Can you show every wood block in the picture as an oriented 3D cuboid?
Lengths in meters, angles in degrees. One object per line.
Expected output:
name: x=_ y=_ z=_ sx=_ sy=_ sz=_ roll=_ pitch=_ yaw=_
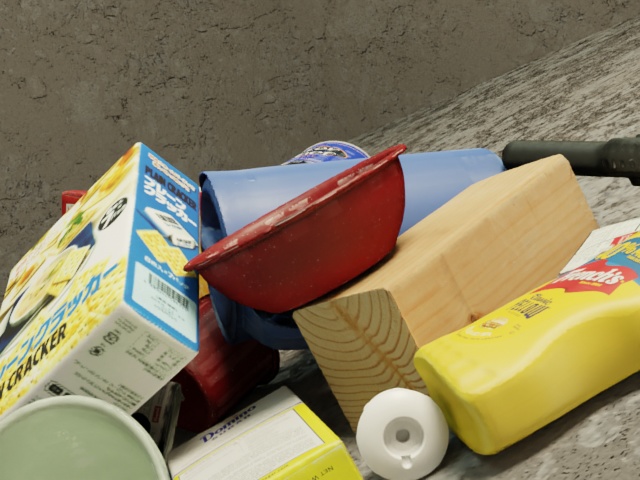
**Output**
wood block: x=0.094 y=0.031 z=0.698 sx=0.205 sy=0.091 sz=0.090 roll=-33 pitch=9 yaw=-41

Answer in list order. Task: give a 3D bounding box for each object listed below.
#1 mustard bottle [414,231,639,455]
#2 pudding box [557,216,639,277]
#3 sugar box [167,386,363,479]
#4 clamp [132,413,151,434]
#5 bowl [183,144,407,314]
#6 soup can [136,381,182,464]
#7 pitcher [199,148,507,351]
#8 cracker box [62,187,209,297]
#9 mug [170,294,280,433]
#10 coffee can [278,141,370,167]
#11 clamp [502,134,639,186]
mustard bottle: x=0.148 y=0.041 z=0.562 sx=0.191 sy=0.058 sz=0.096 roll=-28 pitch=8 yaw=-7
pudding box: x=0.211 y=0.008 z=0.651 sx=0.114 sy=0.039 sz=0.089 roll=-19 pitch=8 yaw=33
sugar box: x=-0.035 y=0.136 z=0.612 sx=0.093 sy=0.048 sz=0.176 roll=-29 pitch=4 yaw=-8
clamp: x=-0.169 y=0.190 z=0.709 sx=0.171 sy=0.039 sz=0.120 roll=-39 pitch=22 yaw=-13
bowl: x=-0.004 y=0.001 z=0.679 sx=0.162 sy=0.055 sz=0.162 roll=-29 pitch=6 yaw=3
soup can: x=-0.162 y=0.133 z=0.815 sx=0.102 sy=0.068 sz=0.068 roll=10 pitch=9 yaw=0
pitcher: x=0.033 y=0.003 z=0.828 sx=0.242 sy=0.149 sz=0.145 roll=-9 pitch=-8 yaw=-14
cracker box: x=-0.132 y=0.036 z=0.954 sx=0.072 sy=0.164 sz=0.213 roll=4 pitch=6 yaw=30
mug: x=-0.097 y=0.111 z=0.884 sx=0.081 sy=0.093 sz=0.117 roll=-41 pitch=-16 yaw=-42
coffee can: x=0.000 y=-0.035 z=1.013 sx=0.103 sy=0.103 sz=0.140 roll=-25 pitch=6 yaw=17
clamp: x=0.239 y=-0.054 z=0.739 sx=0.164 sy=0.036 sz=0.210 roll=3 pitch=2 yaw=-13
